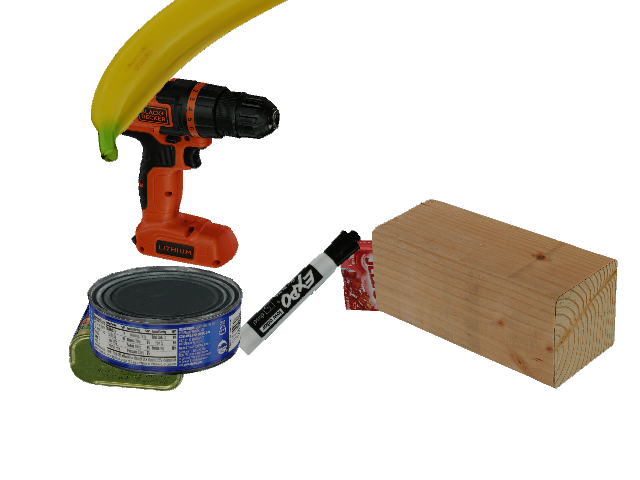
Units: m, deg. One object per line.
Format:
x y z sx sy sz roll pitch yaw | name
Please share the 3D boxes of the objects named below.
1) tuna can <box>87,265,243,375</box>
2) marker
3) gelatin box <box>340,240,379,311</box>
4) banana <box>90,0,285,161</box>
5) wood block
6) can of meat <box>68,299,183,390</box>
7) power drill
-0.087 0.044 0.600 0.086 0.034 0.086 2 18 -1 | tuna can
-0.016 0.036 0.788 0.121 0.020 0.020 -44 10 -10 | marker
0.064 0.043 1.298 0.073 0.089 0.030 2 30 17 | gelatin box
-0.084 -0.130 0.701 0.070 0.197 0.037 38 -13 28 | banana
0.152 0.041 0.965 0.090 0.090 0.206 -27 34 -36 | wood block
-0.159 0.082 0.920 0.102 0.057 0.084 4 29 2 | can of meat
-0.124 -0.068 1.057 0.185 0.188 0.057 11 30 20 | power drill
